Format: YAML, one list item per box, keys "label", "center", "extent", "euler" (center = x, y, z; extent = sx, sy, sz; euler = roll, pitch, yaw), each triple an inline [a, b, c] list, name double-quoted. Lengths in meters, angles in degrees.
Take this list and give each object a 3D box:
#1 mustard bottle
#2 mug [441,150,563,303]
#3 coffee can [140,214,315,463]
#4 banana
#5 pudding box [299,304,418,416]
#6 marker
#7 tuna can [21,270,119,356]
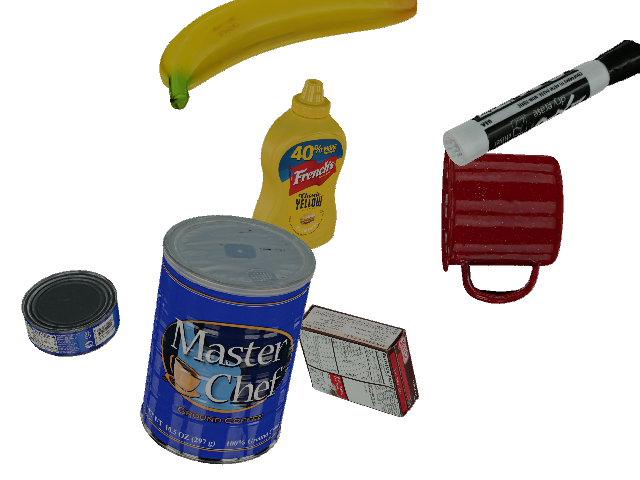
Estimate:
- label: "mustard bottle"
  center: [-0.019, -0.082, 1.155]
  extent: [0.096, 0.192, 0.058]
  euler: [-8, 33, -29]
- label: "mug"
  center: [0.132, -0.011, 0.781]
  extent: [0.081, 0.117, 0.093]
  euler: [1, -19, 4]
- label: "coffee can"
  center: [-0.066, 0.067, 0.739]
  extent: [0.102, 0.140, 0.103]
  euler: [9, 26, -5]
- label: "banana"
  center: [-0.029, -0.132, 0.682]
  extent: [0.197, 0.037, 0.070]
  euler: [-29, 59, -28]
- label: "pudding box"
  center: [0.036, 0.118, 1.051]
  extent: [0.114, 0.090, 0.039]
  euler: [11, 41, 32]
- label: "marker"
  center: [0.116, -0.071, 0.540]
  extent: [0.121, 0.020, 0.020]
  euler: [-28, 8, -16]
- label: "tuna can"
  center: [-0.228, 0.067, 0.978]
  extent: [0.086, 0.034, 0.086]
  euler: [0, 37, 0]
